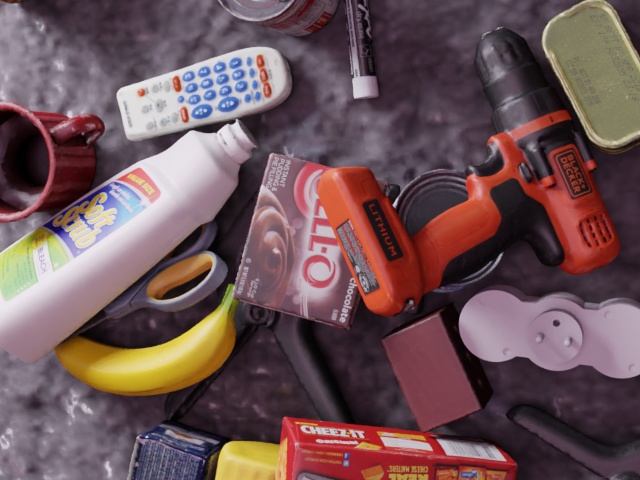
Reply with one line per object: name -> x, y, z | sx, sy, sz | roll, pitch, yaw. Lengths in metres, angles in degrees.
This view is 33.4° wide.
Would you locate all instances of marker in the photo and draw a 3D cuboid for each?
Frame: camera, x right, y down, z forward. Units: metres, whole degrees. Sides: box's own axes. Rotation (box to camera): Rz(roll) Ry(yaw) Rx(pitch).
marker -> 0.028, -0.167, 0.801 | 0.020, 0.020, 0.121 | -6, 93, 17

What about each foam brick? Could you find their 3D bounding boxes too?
foam brick -> 0.087, 0.094, 0.788 | 0.051, 0.053, 0.078 | -25, 88, 17

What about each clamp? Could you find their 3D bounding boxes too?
clamp -> -0.051, 0.060, 0.835 | 0.165, 0.036, 0.210 | -1, 92, 21
clamp -> 0.213, 0.189, 0.765 | 0.172, 0.039, 0.120 | 8, 99, 16

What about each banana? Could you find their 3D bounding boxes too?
banana -> -0.137, 0.090, 0.844 | 0.198, 0.037, 0.069 | -16, 57, 28

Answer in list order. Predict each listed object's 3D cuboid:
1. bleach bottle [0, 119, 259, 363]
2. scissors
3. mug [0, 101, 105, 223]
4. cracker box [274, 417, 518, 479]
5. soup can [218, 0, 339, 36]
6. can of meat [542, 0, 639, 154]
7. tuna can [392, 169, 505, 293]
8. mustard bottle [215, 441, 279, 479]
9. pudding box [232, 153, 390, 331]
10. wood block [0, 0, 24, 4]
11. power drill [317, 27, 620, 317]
bleach bottle -> -0.156, -0.012, 0.839 | 0.251, 0.068, 0.103 | -37, 40, 10
scissors -> -0.153, 0.035, 0.858 | 0.202, 0.016, 0.096 | -17, 45, 31
mug -> -0.223, -0.068, 0.851 | 0.117, 0.081, 0.093 | -30, 86, 17
cracker box -> 0.041, 0.246, 0.779 | 0.164, 0.072, 0.214 | 7, 98, -10
soup can -> -0.029, -0.186, 0.773 | 0.068, 0.102, 0.068 | 1, 95, 16
can of meat -> 0.193, -0.110, 0.723 | 0.057, 0.083, 0.102 | -28, 87, 16
tuna can -> 0.089, -0.005, 0.769 | 0.086, 0.034, 0.086 | 3, 76, -11
mustard bottle -> -0.048, 0.258, 0.836 | 0.096, 0.058, 0.192 | 10, 99, -9
pudding box -> -0.005, 0.001, 0.782 | 0.090, 0.039, 0.113 | 14, 89, 9
wood block -> -0.255, -0.303, 0.838 | 0.090, 0.090, 0.206 | -16, 89, 16
power drill -> 0.097, -0.041, 0.729 | 0.187, 0.057, 0.184 | -21, 82, -16
